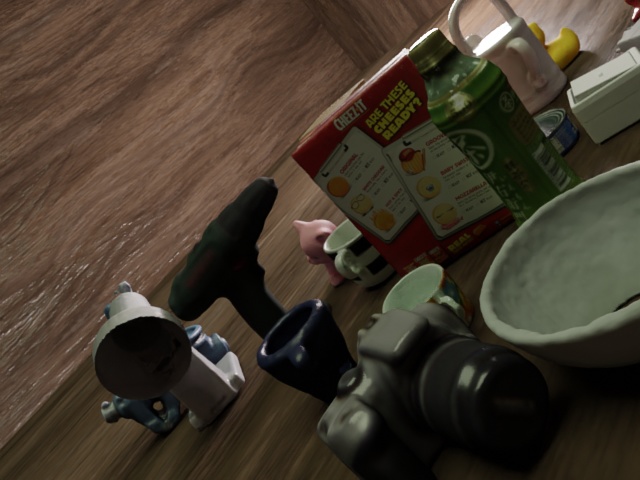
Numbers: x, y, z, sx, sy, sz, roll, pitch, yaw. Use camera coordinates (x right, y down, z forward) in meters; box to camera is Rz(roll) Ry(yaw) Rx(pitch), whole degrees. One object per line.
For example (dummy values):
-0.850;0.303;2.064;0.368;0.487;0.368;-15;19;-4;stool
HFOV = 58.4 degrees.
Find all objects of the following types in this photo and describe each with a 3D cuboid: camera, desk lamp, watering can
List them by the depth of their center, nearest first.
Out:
0.076;0.109;0.403;0.143;0.101;0.136;-48;15;-18;camera
-0.217;0.167;0.811;0.118;0.214;0.203;-45;14;-6;desk lamp
0.259;-0.278;0.843;0.101;0.194;0.172;-47;15;-16;watering can

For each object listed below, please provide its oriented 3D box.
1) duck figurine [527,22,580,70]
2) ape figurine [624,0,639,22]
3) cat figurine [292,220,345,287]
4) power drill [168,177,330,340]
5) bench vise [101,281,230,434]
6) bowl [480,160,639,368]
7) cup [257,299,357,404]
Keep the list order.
0.346;-0.302;0.900;0.104;0.086;0.077;-40;14;12;duck figurine
0.442;-0.356;0.779;0.076;0.092;0.078;-35;16;29;ape figurine
0.008;0.003;0.872;0.067;0.118;0.127;-40;14;12;cat figurine
-0.087;0.055;0.792;0.229;0.208;0.075;-41;14;11;power drill
-0.278;0.186;0.912;0.121;0.220;0.208;-24;24;53;bench vise
0.194;0.026;0.374;0.167;0.075;0.167;-40;14;13;bowl
-0.001;0.125;0.583;0.092;0.095;0.117;-43;14;-1;cup
